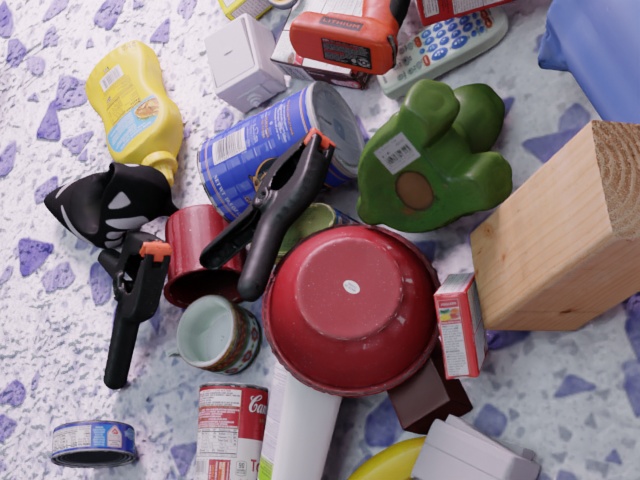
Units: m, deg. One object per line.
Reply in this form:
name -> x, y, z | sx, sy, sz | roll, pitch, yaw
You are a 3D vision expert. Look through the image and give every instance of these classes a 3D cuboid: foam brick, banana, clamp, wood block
foam brick -> 0.090, 0.126, 0.945 | 0.053, 0.051, 0.078 | -34, 58, 18
banana -> 0.037, 0.249, 0.949 | 0.070, 0.037, 0.198 | 28, 92, 20
clamp -> -0.200, 0.043, 1.121 | 0.210, 0.036, 0.164 | 126, 139, -50
clamp -> -0.041, -0.022, 0.970 | 0.171, 0.039, 0.120 | -53, 35, 6
wood block -> 0.202, -0.002, 0.821 | 0.206, 0.090, 0.090 | 127, 141, -62

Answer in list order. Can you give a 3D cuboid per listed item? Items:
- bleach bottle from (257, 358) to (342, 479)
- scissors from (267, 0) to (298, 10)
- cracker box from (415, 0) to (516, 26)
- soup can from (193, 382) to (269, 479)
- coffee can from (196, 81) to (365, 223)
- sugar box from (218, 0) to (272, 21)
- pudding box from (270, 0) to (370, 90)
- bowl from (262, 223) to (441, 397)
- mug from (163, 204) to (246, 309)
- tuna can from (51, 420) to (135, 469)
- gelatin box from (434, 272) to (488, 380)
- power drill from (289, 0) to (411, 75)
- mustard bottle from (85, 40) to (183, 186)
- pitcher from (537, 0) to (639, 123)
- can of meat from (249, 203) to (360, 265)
bleach bottle -> -0.025, 0.198, 0.981 | 0.103, 0.068, 0.251 | 170, 112, -79
scissors -> -0.068, -0.318, 1.169 | 0.202, 0.016, 0.096 | 32, 93, 31
cracker box -> 0.174, -0.308, 0.989 | 0.214, 0.072, 0.164 | -15, 64, 6
soup can -> -0.087, 0.192, 1.028 | 0.069, 0.068, 0.102 | -7, 70, 31
coffee can -> -0.038, -0.084, 1.071 | 0.140, 0.102, 0.103 | -24, 62, 25
sugar box -> -0.045, -0.327, 1.198 | 0.176, 0.048, 0.093 | -34, 60, 15
pudding box -> 0.012, -0.213, 1.123 | 0.114, 0.039, 0.090 | 17, 81, 34
bowl -> 0.027, 0.050, 0.917 | 0.162, 0.055, 0.162 | -2, 68, 5
mug -> -0.122, 0.022, 1.107 | 0.117, 0.093, 0.081 | 126, 142, -51
tuna can -> -0.235, 0.213, 1.108 | 0.086, 0.086, 0.034 | -17, 64, 28
gelatin box -> 0.120, 0.071, 0.907 | 0.030, 0.089, 0.073 | -7, 98, 16
power drill -> 0.036, -0.263, 1.063 | 0.184, 0.057, 0.187 | 16, 67, 17
mustard bottle -> -0.206, -0.135, 1.227 | 0.096, 0.058, 0.192 | -37, 57, 17
pitcher -> 0.298, -0.117, 0.850 | 0.243, 0.144, 0.149 | 67, 152, 26
can of meat -> -0.007, 0.001, 1.033 | 0.102, 0.083, 0.057 | -2, 72, 33
